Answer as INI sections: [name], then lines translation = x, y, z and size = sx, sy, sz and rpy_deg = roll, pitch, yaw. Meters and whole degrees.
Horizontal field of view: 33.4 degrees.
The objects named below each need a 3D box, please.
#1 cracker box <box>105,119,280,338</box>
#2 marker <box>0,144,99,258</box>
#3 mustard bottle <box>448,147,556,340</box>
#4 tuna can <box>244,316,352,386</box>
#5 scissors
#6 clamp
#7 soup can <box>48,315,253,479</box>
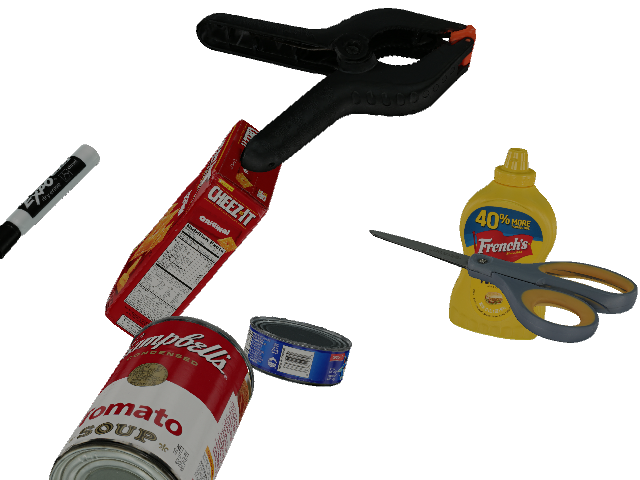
[cracker box]
translation = -0.134, -0.011, 1.146
size = 0.072, 0.214, 0.164
rpy_deg = 36, 23, -12
[marker]
translation = -0.208, -0.029, 0.795
size = 0.020, 0.020, 0.121
rpy_deg = 0, 40, 39
[mustard bottle]
translation = 0.188, 0.001, 1.083
size = 0.096, 0.192, 0.058
rpy_deg = 12, 19, 21
[tuna can]
translation = -0.019, 0.090, 0.872
size = 0.086, 0.034, 0.086
rpy_deg = 14, 6, -2
[scissors]
translation = 0.116, 0.029, 0.745
size = 0.202, 0.016, 0.096
rpy_deg = 9, 31, 19
[clamp]
translation = 0.015, -0.096, 0.645
size = 0.171, 0.120, 0.039
rpy_deg = -6, -28, -6
[soup can]
translation = -0.078, 0.091, 0.505
size = 0.068, 0.068, 0.102
rpy_deg = 0, 28, 14
